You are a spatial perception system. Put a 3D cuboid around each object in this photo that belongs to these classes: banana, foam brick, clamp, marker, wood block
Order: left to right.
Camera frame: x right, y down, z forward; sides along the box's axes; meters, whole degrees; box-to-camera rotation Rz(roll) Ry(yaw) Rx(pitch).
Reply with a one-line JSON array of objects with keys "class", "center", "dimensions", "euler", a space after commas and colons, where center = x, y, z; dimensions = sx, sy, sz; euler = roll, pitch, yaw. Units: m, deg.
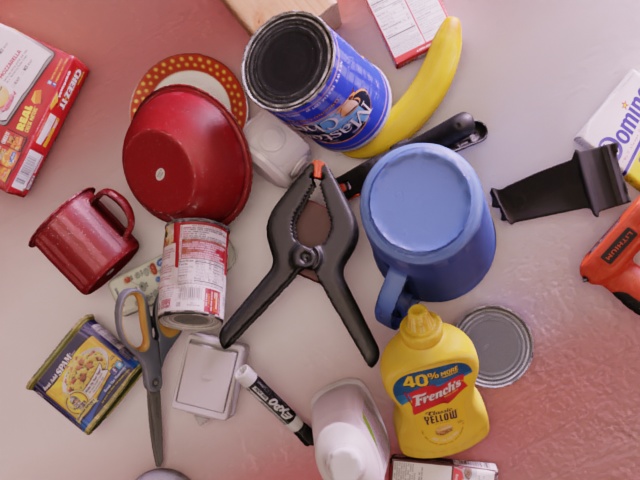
[{"class": "wood block", "center": [-0.077, -0.291, 1.138], "dimensions": [0.090, 0.091, 0.206], "euler": [-39, 84, 1]}, {"class": "marker", "center": [-0.043, 0.175, 1.114], "dimensions": [0.020, 0.020, 0.121], "euler": [-42, 113, 1]}, {"class": "clamp", "center": [-0.022, 0.024, 1.086], "dimensions": [0.164, 0.036, 0.210], "euler": [-1, 85, 8]}, {"class": "foam brick", "center": [-0.007, 0.001, 1.132], "dimensions": [0.053, 0.051, 0.078], "euler": [24, 88, 7]}, {"class": "banana", "center": [0.088, -0.147, 1.130], "dimensions": [0.198, 0.037, 0.069], "euler": [-41, 100, 10]}, {"class": "clamp", "center": [0.099, -0.088, 1.118], "dimensions": [0.172, 0.120, 0.039], "euler": [-23, 80, 24]}]

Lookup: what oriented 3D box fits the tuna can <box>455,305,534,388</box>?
[{"class": "tuna can", "center": [0.179, 0.111, 1.118], "dimensions": [0.086, 0.033, 0.086], "euler": [0, 86, 5]}]

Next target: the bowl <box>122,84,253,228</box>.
[{"class": "bowl", "center": [-0.151, -0.077, 1.107], "dimensions": [0.162, 0.055, 0.162], "euler": [12, 114, 28]}]

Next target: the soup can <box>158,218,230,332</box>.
[{"class": "soup can", "center": [-0.129, 0.036, 1.091], "dimensions": [0.068, 0.068, 0.102], "euler": [0, 70, 4]}]

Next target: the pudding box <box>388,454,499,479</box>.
[{"class": "pudding box", "center": [0.126, 0.275, 1.110], "dimensions": [0.113, 0.039, 0.090], "euler": [5, 88, 7]}]

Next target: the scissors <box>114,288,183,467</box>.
[{"class": "scissors", "center": [-0.164, 0.134, 1.131], "dimensions": [0.096, 0.016, 0.202], "euler": [-32, 119, -36]}]

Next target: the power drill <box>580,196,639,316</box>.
[{"class": "power drill", "center": [0.373, 0.041, 1.073], "dimensions": [0.188, 0.057, 0.185], "euler": [42, 110, 8]}]

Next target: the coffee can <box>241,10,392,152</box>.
[{"class": "coffee can", "center": [-0.001, -0.157, 1.075], "dimensions": [0.103, 0.140, 0.103], "euler": [-7, 75, 26]}]

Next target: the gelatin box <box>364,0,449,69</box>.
[{"class": "gelatin box", "center": [0.097, -0.241, 1.151], "dimensions": [0.073, 0.030, 0.089], "euler": [-26, 85, 4]}]

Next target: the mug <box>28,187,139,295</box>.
[{"class": "mug", "center": [-0.239, -0.004, 1.128], "dimensions": [0.081, 0.093, 0.117], "euler": [46, 112, 1]}]

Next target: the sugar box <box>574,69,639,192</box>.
[{"class": "sugar box", "center": [0.363, -0.087, 1.110], "dimensions": [0.176, 0.048, 0.093], "euler": [39, 93, 4]}]

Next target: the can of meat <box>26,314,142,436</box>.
[{"class": "can of meat", "center": [-0.247, 0.144, 1.139], "dimensions": [0.084, 0.057, 0.102], "euler": [39, 90, 4]}]

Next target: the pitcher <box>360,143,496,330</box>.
[{"class": "pitcher", "center": [0.100, -0.006, 1.028], "dimensions": [0.145, 0.242, 0.149], "euler": [-18, 79, 6]}]

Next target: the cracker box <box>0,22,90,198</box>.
[{"class": "cracker box", "center": [-0.385, -0.163, 1.164], "dimensions": [0.214, 0.072, 0.164], "euler": [25, 87, 7]}]

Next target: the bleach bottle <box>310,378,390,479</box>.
[{"class": "bleach bottle", "center": [0.026, 0.191, 1.016], "dimensions": [0.068, 0.251, 0.102], "euler": [-25, 85, 2]}]

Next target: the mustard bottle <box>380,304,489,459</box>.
[{"class": "mustard bottle", "center": [0.110, 0.135, 1.053], "dimensions": [0.096, 0.058, 0.191], "euler": [-13, 130, 3]}]
